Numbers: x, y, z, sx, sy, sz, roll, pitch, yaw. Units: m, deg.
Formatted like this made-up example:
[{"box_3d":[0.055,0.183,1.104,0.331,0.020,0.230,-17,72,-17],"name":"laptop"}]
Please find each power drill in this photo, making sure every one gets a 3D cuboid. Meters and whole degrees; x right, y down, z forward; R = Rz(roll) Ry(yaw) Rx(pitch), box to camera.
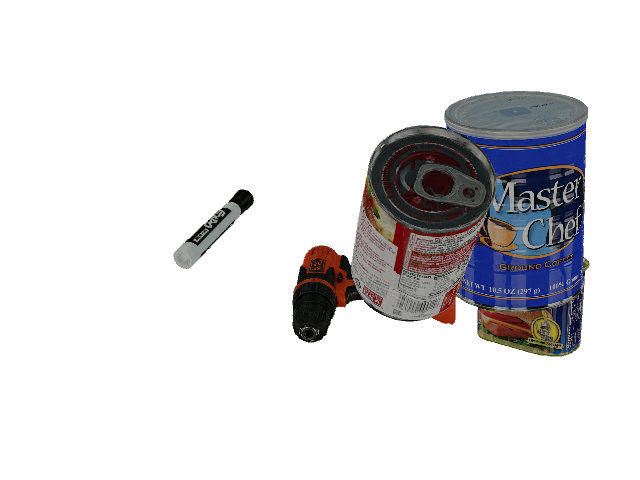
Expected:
[{"box_3d":[0.062,0.061,1.239,0.187,0.057,0.184,1,28,5],"name":"power drill"}]

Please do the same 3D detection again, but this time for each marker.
[{"box_3d":[-0.092,-0.013,0.949,0.020,0.020,0.121,0,29,28],"name":"marker"}]

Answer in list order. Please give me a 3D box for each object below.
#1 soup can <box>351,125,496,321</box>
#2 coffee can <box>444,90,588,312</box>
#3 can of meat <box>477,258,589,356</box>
[{"box_3d":[0.055,-0.006,0.598,0.068,0.068,0.102,0,-32,-5],"name":"soup can"},{"box_3d":[0.146,-0.031,0.800,0.103,0.140,0.103,-4,23,1],"name":"coffee can"},{"box_3d":[0.195,0.055,0.994,0.102,0.084,0.057,14,26,37],"name":"can of meat"}]
